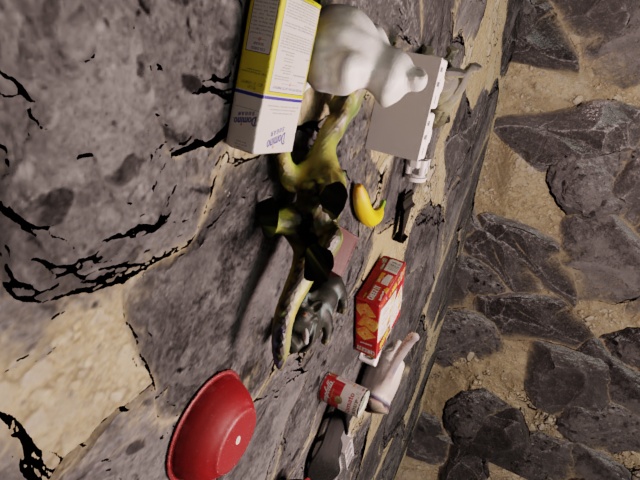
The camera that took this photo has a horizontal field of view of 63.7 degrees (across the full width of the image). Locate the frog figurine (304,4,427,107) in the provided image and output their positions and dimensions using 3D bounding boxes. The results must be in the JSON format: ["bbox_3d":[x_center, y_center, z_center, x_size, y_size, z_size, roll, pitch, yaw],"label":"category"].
[{"bbox_3d":[0.056,-0.229,0.652,0.140,0.160,0.120,-48,147,-46],"label":"frog figurine"}]

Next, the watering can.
[{"bbox_3d":[0.188,0.381,1.472,0.341,0.104,0.228,110,6,-66],"label":"watering can"}]

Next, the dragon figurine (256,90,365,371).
[{"bbox_3d":[0.002,-0.038,0.764,0.245,0.122,0.405,-37,141,-68],"label":"dragon figurine"}]
